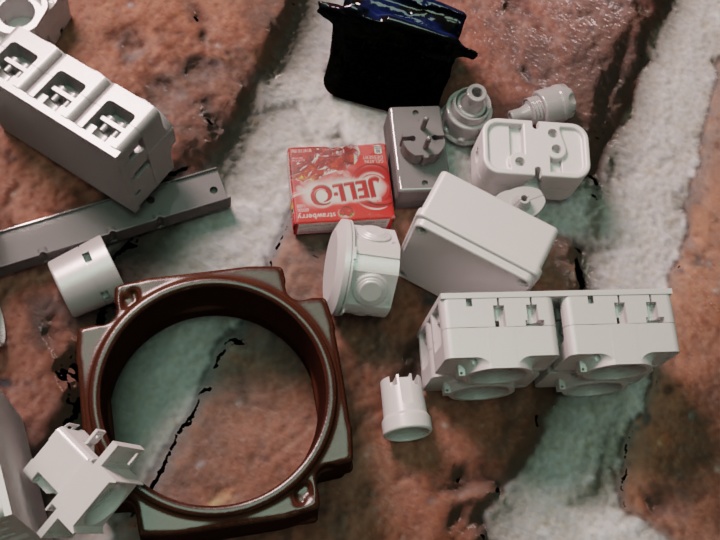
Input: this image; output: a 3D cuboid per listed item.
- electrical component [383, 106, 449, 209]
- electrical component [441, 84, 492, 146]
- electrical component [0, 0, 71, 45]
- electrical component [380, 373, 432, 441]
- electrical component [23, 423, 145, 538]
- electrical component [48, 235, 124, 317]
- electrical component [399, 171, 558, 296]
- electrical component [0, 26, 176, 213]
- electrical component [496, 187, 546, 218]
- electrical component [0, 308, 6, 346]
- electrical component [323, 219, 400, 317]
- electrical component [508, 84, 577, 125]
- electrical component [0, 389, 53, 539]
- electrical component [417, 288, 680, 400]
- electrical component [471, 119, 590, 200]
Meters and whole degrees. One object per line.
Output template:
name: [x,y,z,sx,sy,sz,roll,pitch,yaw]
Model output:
electrical component: [0.053,-0.107,0.938,0.047,0.075,0.083,-3,70,-9]
electrical component: [0.098,-0.144,0.965,0.048,0.062,0.048,3,69,-7]
electrical component: [-0.298,-0.215,0.942,0.050,0.055,0.089,23,68,1]
electrical component: [0.036,0.112,0.874,0.040,0.040,0.046,-3,64,-9]
electrical component: [-0.194,0.144,0.746,0.064,0.042,0.081,39,88,21]
electrical component: [-0.221,0.006,0.871,0.047,0.055,0.055,-26,75,-12]
electrical component: [0.093,-0.016,0.892,0.109,0.108,0.056,28,66,3]
electrical component: [-0.232,-0.127,0.889,0.150,0.089,0.061,32,67,14]
electrical component: [0.130,-0.045,0.922,0.043,0.081,0.043,3,69,-7]
electrical component: [-0.310,0.045,0.852,0.046,0.040,0.040,-12,71,-6]
electrical component: [0.000,0.000,0.890,0.051,0.080,0.080,8,69,-11]
electrical component: [0.166,-0.149,0.992,0.061,0.035,0.035,-17,73,-11]
electrical component: [-0.267,0.140,0.743,0.060,0.186,0.105,-16,72,-13]
electrical component: [0.149,0.062,0.872,0.186,0.105,0.060,-1,70,-8]
electrical component: [0.149,-0.095,0.955,0.095,0.059,0.053,3,69,-7]
